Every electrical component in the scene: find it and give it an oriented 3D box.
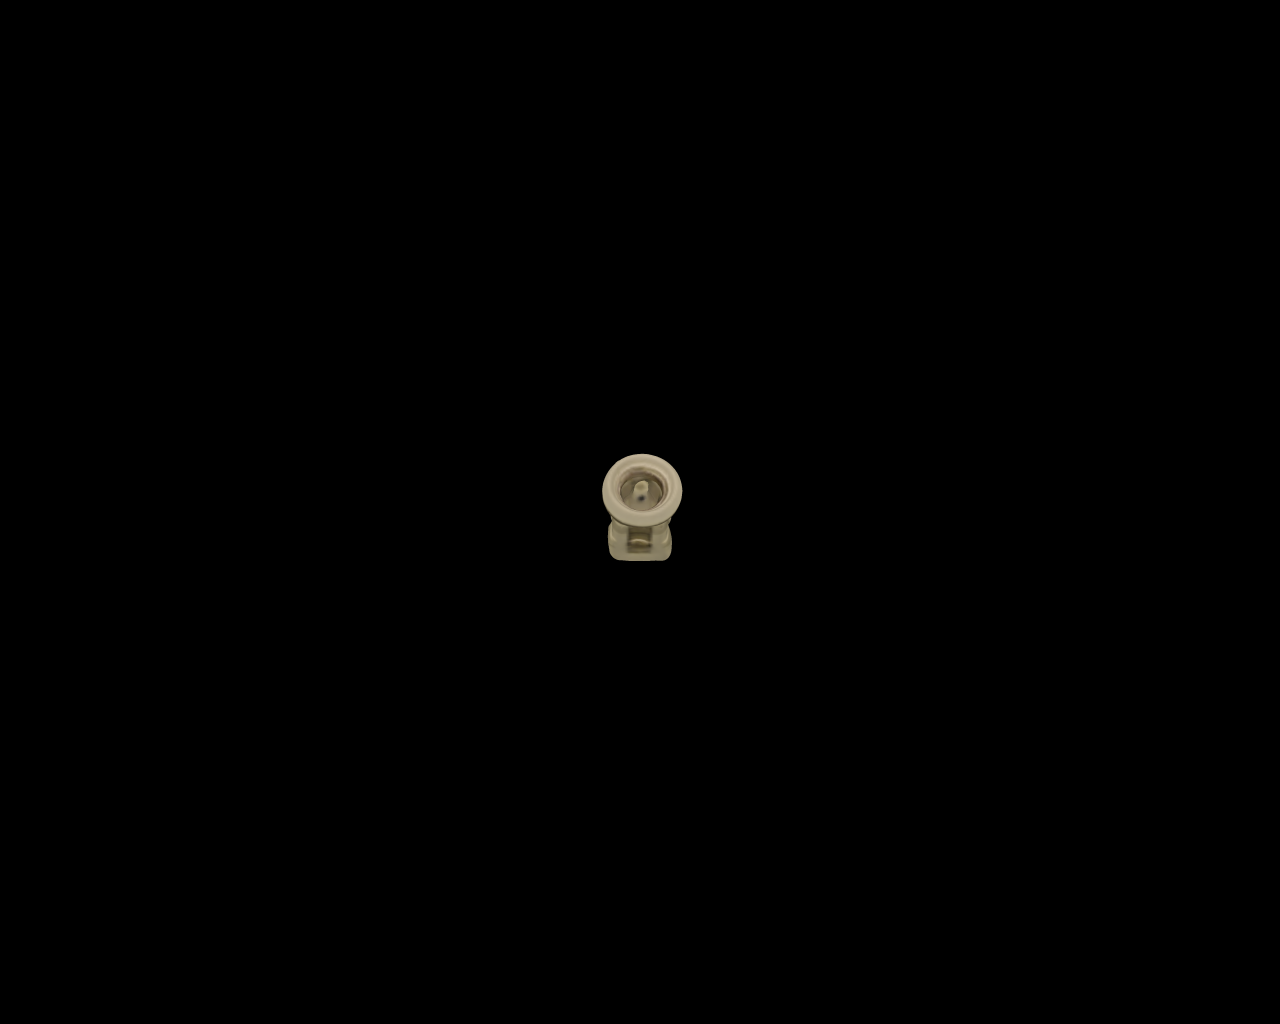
[{"bbox_3d":[0.001,-0.003,0.650,0.048,0.066,0.055,0,-32,0],"label":"electrical component"}]
